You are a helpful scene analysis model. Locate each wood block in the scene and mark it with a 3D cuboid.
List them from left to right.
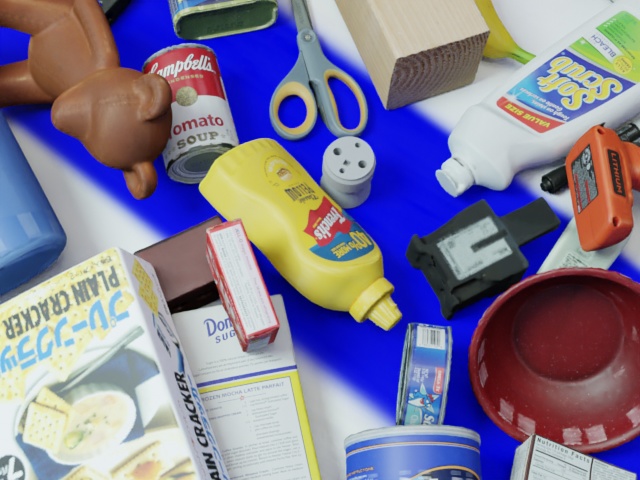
[{"bbox_3d":[0.064,-0.235,0.968,0.090,0.090,0.206,-19,69,-10],"label":"wood block"}]

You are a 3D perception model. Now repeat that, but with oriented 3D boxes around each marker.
[{"bbox_3d":[0.246,-0.075,0.948,0.121,0.020,0.020,-30,72,-14],"label":"marker"}]

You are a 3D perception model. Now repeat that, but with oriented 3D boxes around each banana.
[{"bbox_3d":[0.152,-0.246,1.008,0.069,0.037,0.198,2,68,-19],"label":"banana"}]

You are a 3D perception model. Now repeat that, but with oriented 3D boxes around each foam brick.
[{"bbox_3d":[-0.106,0.025,0.874,0.078,0.053,0.051,-25,71,-11],"label":"foam brick"}]

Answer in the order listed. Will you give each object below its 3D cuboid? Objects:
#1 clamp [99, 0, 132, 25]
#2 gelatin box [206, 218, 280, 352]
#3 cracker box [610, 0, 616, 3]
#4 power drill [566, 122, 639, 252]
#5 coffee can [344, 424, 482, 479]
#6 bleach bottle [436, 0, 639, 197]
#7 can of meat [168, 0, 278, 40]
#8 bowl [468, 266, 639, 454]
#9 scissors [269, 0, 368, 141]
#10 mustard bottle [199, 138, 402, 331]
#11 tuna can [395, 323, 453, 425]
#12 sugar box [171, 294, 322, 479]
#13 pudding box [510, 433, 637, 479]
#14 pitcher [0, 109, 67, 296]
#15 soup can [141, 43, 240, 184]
[{"bbox_3d":[-0.197,-0.290,1.007,0.164,0.036,0.210,-6,69,-5],"label":"clamp"},{"bbox_3d":[-0.060,0.036,0.806,0.030,0.073,0.089,-20,79,-11],"label":"gelatin box"},{"bbox_3d":[0.347,-0.232,0.939,0.072,0.164,0.214,-41,75,-15],"label":"cracker box"},{"bbox_3d":[0.307,-0.022,0.892,0.187,0.057,0.184,5,59,-16],"label":"power drill"},{"bbox_3d":[0.070,0.214,0.777,0.103,0.103,0.140,0,68,-3],"label":"coffee can"},{"bbox_3d":[0.212,-0.114,0.941,0.250,0.068,0.103,-36,74,-13],"label":"bleach bottle"},{"bbox_3d":[-0.094,-0.236,0.980,0.102,0.057,0.084,-12,71,-7],"label":"can of meat"},{"bbox_3d":[0.197,0.086,0.835,0.162,0.055,0.162,2,111,6],"label":"bowl"},{"bbox_3d":[-0.026,-0.170,0.977,0.096,0.016,0.202,-24,71,-12],"label":"scissors"},{"bbox_3d":[-0.006,0.001,0.873,0.192,0.058,0.096,46,32,13],"label":"mustard bottle"},{"bbox_3d":[0.080,0.108,0.830,0.034,0.086,0.086,7,68,2],"label":"tuna can"},{"bbox_3d":[-0.057,0.137,0.835,0.093,0.048,0.176,-10,65,-7],"label":"sugar box"},{"bbox_3d":[0.185,0.213,0.800,0.090,0.039,0.113,21,51,-1],"label":"pudding box"},{"bbox_3d":[-0.315,-0.066,0.853,0.144,0.149,0.243,-28,84,-35],"label":"pitcher"},{"bbox_3d":[-0.110,-0.108,0.920,0.068,0.068,0.102,-13,70,-8],"label":"soup can"}]
